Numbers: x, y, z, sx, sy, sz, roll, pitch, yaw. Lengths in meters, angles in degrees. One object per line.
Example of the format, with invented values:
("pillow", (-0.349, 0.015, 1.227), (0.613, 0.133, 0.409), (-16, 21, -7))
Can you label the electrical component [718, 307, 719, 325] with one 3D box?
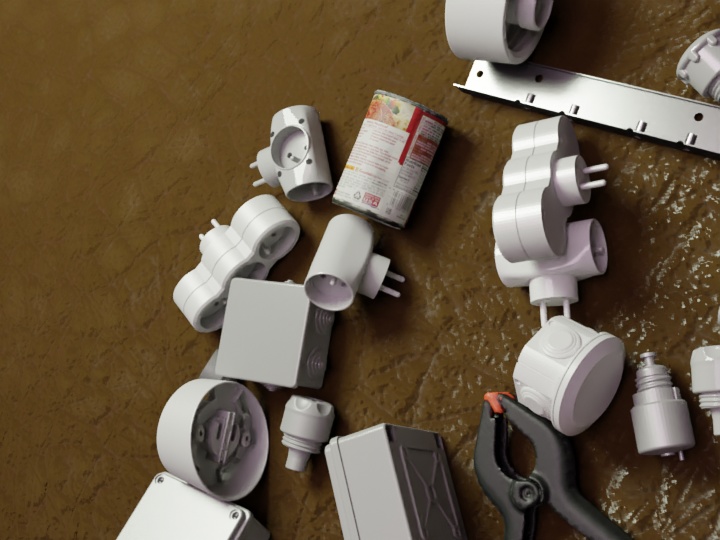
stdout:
("electrical component", (0.282, 0.034, 0.747), (0.062, 0.043, 0.043), (7, 83, 33))

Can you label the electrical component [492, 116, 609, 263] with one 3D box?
("electrical component", (0.151, -0.065, 0.813), (0.074, 0.052, 0.138), (-10, 40, 29))

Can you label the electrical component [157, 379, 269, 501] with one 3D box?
("electrical component", (-0.126, 0.144, 0.936), (0.064, 0.099, 0.099), (8, 83, 38))

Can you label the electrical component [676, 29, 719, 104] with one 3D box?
("electrical component", (0.269, -0.143, 0.794), (0.048, 0.048, 0.062), (-44, 68, 15))

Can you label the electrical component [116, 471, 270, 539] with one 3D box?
("electrical component", (-0.153, 0.246, 0.934), (0.109, 0.056, 0.108), (16, 64, 32))

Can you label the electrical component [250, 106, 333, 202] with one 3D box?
("electrical component", (-0.068, -0.100, 0.984), (0.079, 0.044, 0.077), (-20, 70, 26))

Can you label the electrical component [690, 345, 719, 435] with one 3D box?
("electrical component", (0.255, 0.084, 0.752), (0.043, 0.043, 0.062), (-6, 78, 30))

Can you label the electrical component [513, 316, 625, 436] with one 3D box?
("electrical component", (0.155, 0.077, 0.793), (0.051, 0.080, 0.080), (29, 95, 37))

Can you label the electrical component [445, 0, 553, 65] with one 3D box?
("electrical component", (0.120, -0.217, 0.864), (0.060, 0.108, 0.108), (18, 89, 26))

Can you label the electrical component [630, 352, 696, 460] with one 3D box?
("electrical component", (0.215, 0.098, 0.775), (0.040, 0.040, 0.078), (-16, 71, 27))

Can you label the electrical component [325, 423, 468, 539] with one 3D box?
("electrical component", (0.031, 0.179, 0.827), (0.056, 0.109, 0.108), (-22, 69, 22))

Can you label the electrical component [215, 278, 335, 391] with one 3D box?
("electrical component", (-0.073, 0.057, 0.950), (0.100, 0.048, 0.099), (5, 82, 32))

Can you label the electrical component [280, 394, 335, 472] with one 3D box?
("electrical component", (-0.048, 0.140, 0.921), (0.043, 0.043, 0.062), (13, 88, 32))

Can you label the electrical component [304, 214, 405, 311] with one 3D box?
("electrical component", (0.000, 0.000, 0.913), (0.079, 0.077, 0.043), (23, 135, -3))

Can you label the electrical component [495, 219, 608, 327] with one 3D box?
("electrical component", (0.149, 0.005, 0.832), (0.077, 0.043, 0.079), (-9, 75, 29))

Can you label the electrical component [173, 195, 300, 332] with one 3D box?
("electrical component", (-0.124, -0.016, 0.995), (0.138, 0.052, 0.073), (-49, 60, 13))
